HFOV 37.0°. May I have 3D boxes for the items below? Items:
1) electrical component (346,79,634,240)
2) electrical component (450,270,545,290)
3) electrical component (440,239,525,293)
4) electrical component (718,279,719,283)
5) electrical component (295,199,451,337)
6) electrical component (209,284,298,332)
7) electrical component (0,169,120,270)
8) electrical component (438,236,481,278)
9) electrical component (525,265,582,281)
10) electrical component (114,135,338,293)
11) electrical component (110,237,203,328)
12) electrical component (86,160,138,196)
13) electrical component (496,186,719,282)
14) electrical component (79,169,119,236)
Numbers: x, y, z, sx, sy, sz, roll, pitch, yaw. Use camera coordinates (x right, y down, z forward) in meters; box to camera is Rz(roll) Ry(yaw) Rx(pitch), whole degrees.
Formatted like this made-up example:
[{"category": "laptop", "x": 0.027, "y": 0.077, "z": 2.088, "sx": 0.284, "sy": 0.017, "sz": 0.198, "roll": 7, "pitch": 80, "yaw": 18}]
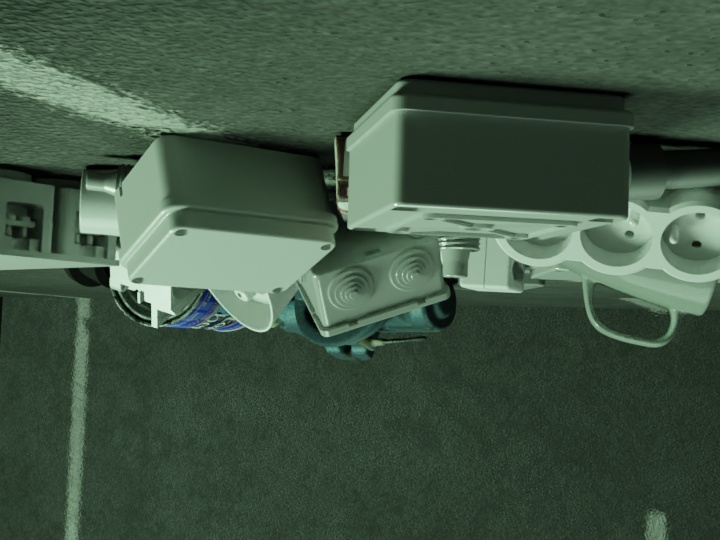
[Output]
[{"category": "electrical component", "x": 0.055, "y": -0.047, "z": 0.503, "sx": 0.109, "sy": 0.056, "sz": 0.109, "roll": 3, "pitch": 176, "yaw": -11}, {"category": "electrical component", "x": 0.117, "y": -0.013, "z": 0.950, "sx": 0.078, "sy": 0.057, "sz": 0.113, "roll": 2, "pitch": 176, "yaw": -6}, {"category": "electrical component", "x": 0.086, "y": -0.018, "z": 0.830, "sx": 0.077, "sy": 0.065, "sz": 0.047, "roll": 2, "pitch": 176, "yaw": 22}, {"category": "electrical component", "x": 0.268, "y": -0.017, "z": 0.865, "sx": 0.080, "sy": 0.051, "sz": 0.080, "roll": 2, "pitch": 176, "yaw": 0}, {"category": "electrical component", "x": 0.001, "y": -0.010, "z": 0.705, "sx": 0.100, "sy": 0.048, "sz": 0.099, "roll": -17, "pitch": -146, "yaw": -10}, {"category": "electrical component", "x": -0.085, "y": -0.009, "z": 0.788, "sx": 0.099, "sy": 0.099, "sz": 0.064, "roll": -2, "pitch": -145, "yaw": 44}, {"category": "electrical component", "x": -0.279, "y": -0.035, "z": 0.807, "sx": 0.186, "sy": 0.060, "sz": 0.105, "roll": -1, "pitch": 175, "yaw": 40}, {"category": "electrical component", "x": 0.068, "y": -0.026, "z": 0.753, "sx": 0.048, "sy": 0.062, "sz": 0.048, "roll": 2, "pitch": 176, "yaw": 0}, {"category": "electrical component", "x": 0.182, "y": -0.023, "z": 0.778, "sx": 0.109, "sy": 0.056, "sz": 0.108, "roll": 2, "pitch": 176, "yaw": 0}, {"category": "electrical component", "x": -0.079, "y": -0.029, "z": 0.632, "sx": 0.113, "sy": 0.057, "sz": 0.078, "roll": 5, "pitch": 151, "yaw": -35}, {"category": "electrical component", "x": -0.160, "y": -0.002, "z": 0.835, "sx": 0.064, "sy": 0.081, "sz": 0.042, "roll": 17, "pitch": -148, "yaw": 17}, {"category": "electrical component", "x": -0.140, "y": -0.053, "z": 0.673, "sx": 0.061, "sy": 0.035, "sz": 0.035, "roll": 6, "pitch": 176, "yaw": -8}, {"category": "electrical component", "x": 0.151, "y": -0.038, "z": 0.622, "sx": 0.138, "sy": 0.052, "sz": 0.073, "roll": 6, "pitch": -146, "yaw": 15}, {"category": "electrical component", "x": -0.152, "y": -0.043, "z": 0.745, "sx": 0.077, "sy": 0.043, "sz": 0.079, "roll": 3, "pitch": 176, "yaw": -11}]
